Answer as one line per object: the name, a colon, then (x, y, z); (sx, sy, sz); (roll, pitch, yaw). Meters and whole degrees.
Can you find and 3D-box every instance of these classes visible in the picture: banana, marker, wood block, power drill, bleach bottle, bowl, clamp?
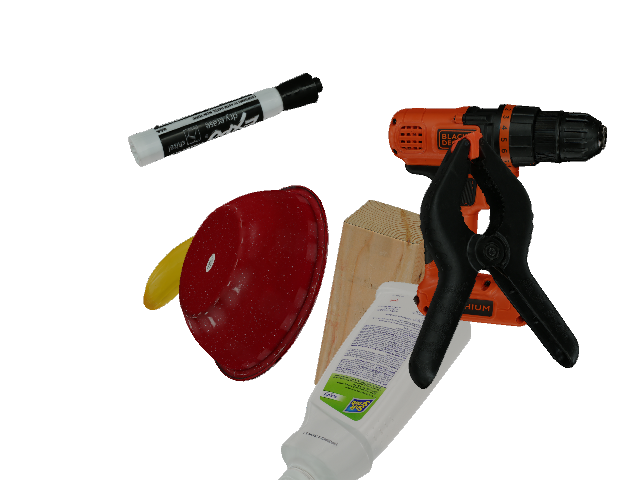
banana: (-0.102, 0.020, 1.053); (0.198, 0.069, 0.037); (-15, 21, 20)
marker: (-0.054, -0.073, 0.633); (0.121, 0.020, 0.020); (-22, 6, -16)
wood block: (0.064, 0.072, 1.214); (0.090, 0.206, 0.090); (18, 24, 18)
power drill: (0.150, -0.024, 0.919); (0.185, 0.188, 0.057); (4, 14, 25)
bleach bottle: (0.036, 0.137, 0.949); (0.103, 0.068, 0.250); (7, 39, 37)
bowl: (-0.063, 0.024, 0.823); (0.055, 0.162, 0.162); (22, -11, -30)
clamp: (0.099, 0.017, 0.712); (0.120, 0.171, 0.039); (-14, -4, -22)
